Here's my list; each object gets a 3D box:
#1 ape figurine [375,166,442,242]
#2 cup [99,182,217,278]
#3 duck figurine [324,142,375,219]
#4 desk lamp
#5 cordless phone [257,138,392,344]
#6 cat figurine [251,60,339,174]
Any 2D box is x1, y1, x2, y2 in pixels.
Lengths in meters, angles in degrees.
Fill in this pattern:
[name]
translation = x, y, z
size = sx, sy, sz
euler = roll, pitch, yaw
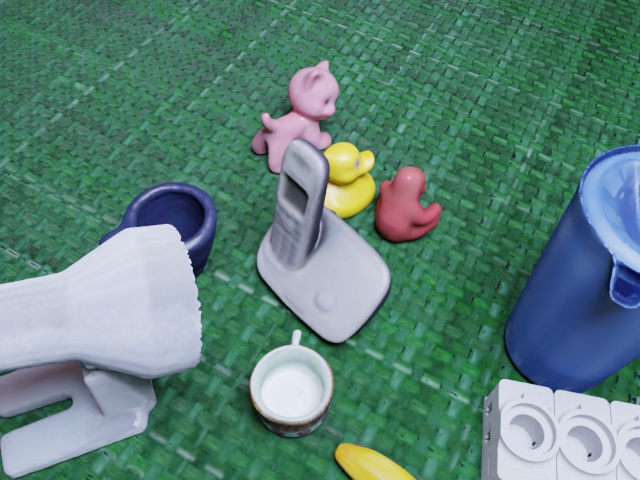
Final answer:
[ape figurine]
translation = 0.098, -0.046, 0.649
size = 0.076, 0.092, 0.077
euler = -32, 63, -22
[cup]
translation = -0.161, 0.006, 0.597
size = 0.118, 0.095, 0.091
euler = -22, 59, -17
[duck figurine]
translation = 0.017, -0.076, 0.668
size = 0.105, 0.086, 0.077
euler = -13, 57, -12
[desk lamp]
translation = -0.192, 0.092, 0.465
size = 0.203, 0.213, 0.117
euler = -19, 58, -15
[cordless phone]
translation = 0.005, 0.002, 0.554
size = 0.147, 0.185, 0.094
euler = 40, 63, 22
[cat figurine]
translation = -0.025, -0.162, 0.706
size = 0.128, 0.118, 0.067
euler = -36, 64, -24
